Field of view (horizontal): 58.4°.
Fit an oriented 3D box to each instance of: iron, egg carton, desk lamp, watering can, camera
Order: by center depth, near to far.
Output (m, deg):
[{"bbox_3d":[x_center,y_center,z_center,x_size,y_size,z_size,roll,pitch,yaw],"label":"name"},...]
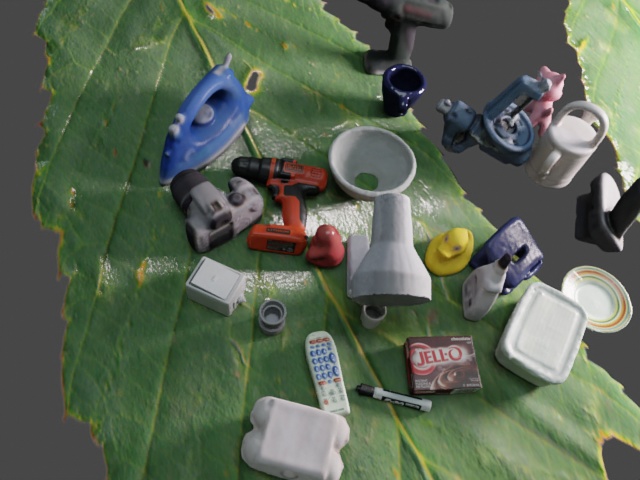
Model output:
[{"bbox_3d":[-0.035,0.295,0.836,0.150,0.069,0.107,14,59,1],"label":"egg carton"},{"bbox_3d":[0.101,0.035,0.921,0.118,0.213,0.203,3,60,-6],"label":"desk lamp"},{"bbox_3d":[-0.191,-0.073,1.009,0.143,0.101,0.136,-32,69,-23],"label":"camera"},{"bbox_3d":[-0.227,-0.230,1.071,0.118,0.141,0.258,26,60,8],"label":"iron"},{"bbox_3d":[0.490,-0.201,1.122,0.101,0.194,0.173,20,60,4],"label":"watering can"}]

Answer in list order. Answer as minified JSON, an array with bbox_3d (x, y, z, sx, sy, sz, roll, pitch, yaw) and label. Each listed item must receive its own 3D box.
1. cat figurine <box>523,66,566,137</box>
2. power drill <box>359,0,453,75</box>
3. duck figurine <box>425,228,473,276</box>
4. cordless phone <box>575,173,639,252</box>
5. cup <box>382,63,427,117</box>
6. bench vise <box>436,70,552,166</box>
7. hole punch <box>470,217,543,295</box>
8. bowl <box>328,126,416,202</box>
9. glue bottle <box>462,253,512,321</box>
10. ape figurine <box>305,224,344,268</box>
[{"bbox_3d":[0.484,-0.304,1.225,0.067,0.118,0.128,15,59,1],"label":"cat figurine"},{"bbox_3d":[0.154,-0.450,1.211,0.229,0.208,0.075,2,60,-7],"label":"power drill"},{"bbox_3d":[0.241,0.008,1.030,0.105,0.086,0.077,-37,71,-24],"label":"duck figurine"},{"bbox_3d":[0.560,-0.077,1.065,0.094,0.185,0.147,13,59,0],"label":"cordless phone"},{"bbox_3d":[0.166,-0.291,1.187,0.091,0.095,0.118,8,59,-3],"label":"cup"},{"bbox_3d":[0.336,-0.237,1.106,0.207,0.220,0.121,4,60,-5],"label":"bench vise"},{"bbox_3d":[0.345,0.028,1.030,0.109,0.091,0.101,-37,71,-25],"label":"hole punch"},{"bbox_3d":[0.094,-0.133,1.098,0.167,0.075,0.167,3,60,-6],"label":"bowl"},{"bbox_3d":[0.280,0.069,0.949,0.037,0.173,0.078,8,59,-2],"label":"glue bottle"},{"bbox_3d":[0.009,0.004,0.997,0.078,0.092,0.076,-36,70,-24],"label":"ape figurine"}]
